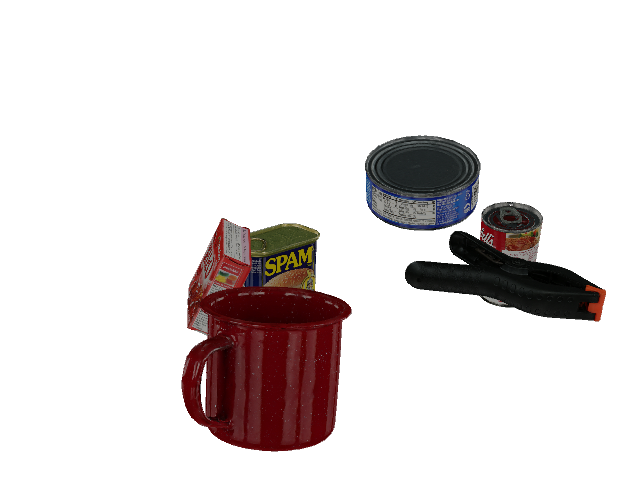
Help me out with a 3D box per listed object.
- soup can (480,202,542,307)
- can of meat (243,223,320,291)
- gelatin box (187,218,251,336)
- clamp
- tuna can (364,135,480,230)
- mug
[{"bbox_3d":[0.215,0.016,1.216,0.068,0.102,0.068,-1,30,0],"label":"soup can"},{"bbox_3d":[-0.050,0.036,1.139,0.101,0.084,0.058,-17,26,-42],"label":"can of meat"},{"bbox_3d":[-0.087,0.030,0.912,0.030,0.073,0.089,23,19,-14],"label":"gelatin box"},{"bbox_3d":[0.172,0.031,0.965,0.171,0.039,0.120,15,29,15],"label":"clamp"},{"bbox_3d":[0.076,-0.043,0.802,0.086,0.034,0.086,-2,35,1],"label":"tuna can"},{"bbox_3d":[-0.037,0.080,0.651,0.093,0.081,0.117,12,14,38],"label":"mug"}]
